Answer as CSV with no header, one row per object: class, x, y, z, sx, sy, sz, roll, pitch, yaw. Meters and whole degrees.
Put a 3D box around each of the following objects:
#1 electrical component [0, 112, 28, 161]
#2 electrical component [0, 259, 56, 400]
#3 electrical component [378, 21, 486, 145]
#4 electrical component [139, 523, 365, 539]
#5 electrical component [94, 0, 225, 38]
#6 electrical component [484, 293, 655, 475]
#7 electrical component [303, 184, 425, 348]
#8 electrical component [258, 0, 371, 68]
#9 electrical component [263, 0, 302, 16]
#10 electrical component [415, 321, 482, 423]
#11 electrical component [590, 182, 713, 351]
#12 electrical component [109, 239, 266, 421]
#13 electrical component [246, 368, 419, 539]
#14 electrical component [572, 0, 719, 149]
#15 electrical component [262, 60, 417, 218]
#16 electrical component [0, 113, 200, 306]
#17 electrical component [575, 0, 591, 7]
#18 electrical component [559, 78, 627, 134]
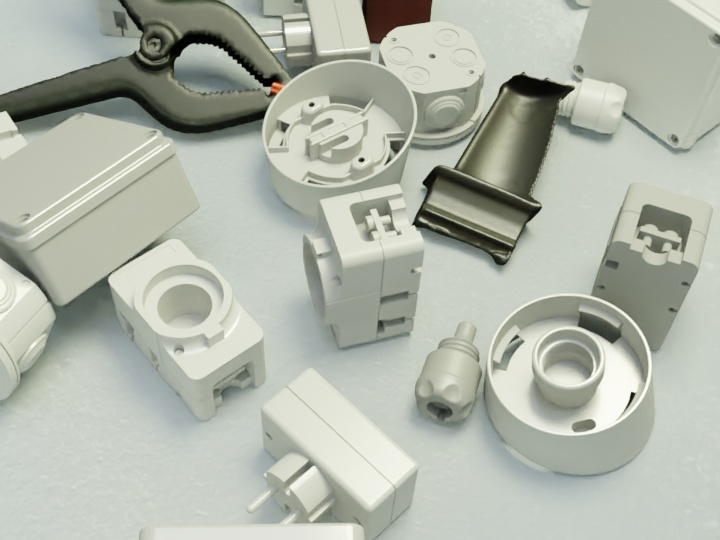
electrical component,-0.245,-0.068,0.694,0.055,0.048,0.066,-23,58,-28
electrical component,-0.215,0.030,0.602,0.080,0.080,0.051,23,50,13
electrical component,0.048,-0.130,0.750,0.080,0.051,0.080,1,54,-2
electrical component,-0.051,0.161,0.514,0.113,0.078,0.057,0,57,-3
electrical component,-0.148,-0.209,0.795,0.089,0.055,0.050,4,54,0
electrical component,0.120,0.064,0.614,0.099,0.064,0.099,-5,56,7
electrical component,0.000,0.000,0.628,0.056,0.089,0.050,-13,55,-12
electrical component,-0.036,-0.166,0.775,0.076,0.047,0.083,-6,54,-7
electrical component,-0.049,-0.278,0.830,0.062,0.089,0.150,2,54,-1
electrical component,0.055,0.056,0.624,0.035,0.035,0.061,17,52,9
electrical component,0.170,-0.004,0.639,0.050,0.089,0.055,18,55,11
electrical component,-0.099,0.031,0.621,0.050,0.055,0.089,-33,62,-24
electrical component,-0.025,0.110,0.572,0.076,0.047,0.083,-38,64,-26
electrical component,0.213,-0.159,0.744,0.056,0.108,0.109,-33,62,-27
electrical component,-0.014,-0.084,0.705,0.099,0.064,0.099,1,54,-2
electrical component,-0.172,-0.040,0.645,0.109,0.056,0.109,-40,36,-27
electrical component,0.173,-0.242,0.846,0.040,0.040,0.078,-16,56,-14
electrical component,0.154,-0.119,0.758,0.061,0.035,0.035,17,55,13
